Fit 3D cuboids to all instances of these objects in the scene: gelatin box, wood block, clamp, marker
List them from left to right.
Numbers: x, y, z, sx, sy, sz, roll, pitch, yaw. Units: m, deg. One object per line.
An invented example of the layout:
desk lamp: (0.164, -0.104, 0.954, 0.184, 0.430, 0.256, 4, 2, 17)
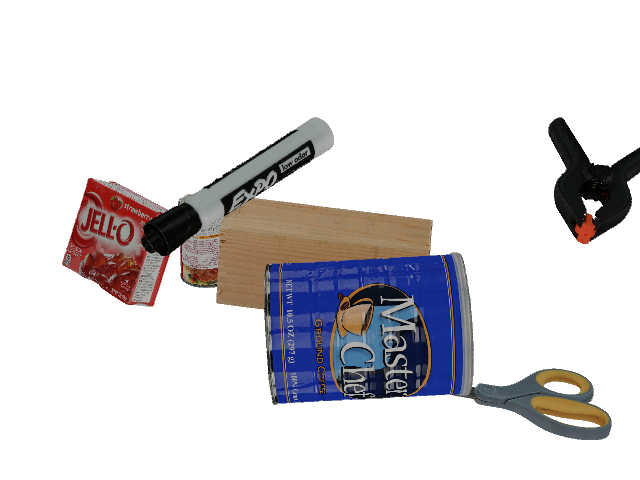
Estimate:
gelatin box: (-0.153, 0.000, 0.810, 0.089, 0.073, 0.030, 26, 11, 38)
marker: (-0.040, -0.027, 0.532, 0.120, 0.020, 0.020, -36, 21, -32)
wood block: (0.005, 0.022, 1.088, 0.206, 0.091, 0.090, 7, 22, 5)
clamp: (0.282, -0.068, 1.128, 0.120, 0.039, 0.171, 17, 46, 20)

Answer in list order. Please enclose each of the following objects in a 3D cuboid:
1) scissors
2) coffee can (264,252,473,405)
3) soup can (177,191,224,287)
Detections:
scissors: (0.157, 0.128, 0.943, 0.202, 0.016, 0.096, 16, 28, 14)
coffee can: (0.034, 0.063, 0.768, 0.140, 0.103, 0.103, -3, 0, 1)
soup can: (-0.142, -0.002, 1.323, 0.068, 0.102, 0.068, 1, 26, 0)
